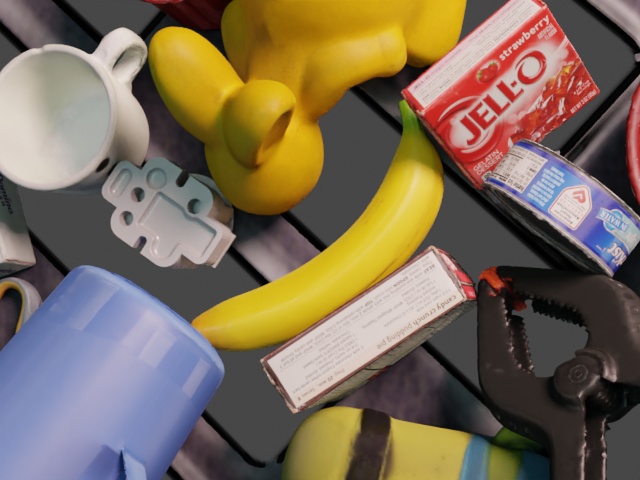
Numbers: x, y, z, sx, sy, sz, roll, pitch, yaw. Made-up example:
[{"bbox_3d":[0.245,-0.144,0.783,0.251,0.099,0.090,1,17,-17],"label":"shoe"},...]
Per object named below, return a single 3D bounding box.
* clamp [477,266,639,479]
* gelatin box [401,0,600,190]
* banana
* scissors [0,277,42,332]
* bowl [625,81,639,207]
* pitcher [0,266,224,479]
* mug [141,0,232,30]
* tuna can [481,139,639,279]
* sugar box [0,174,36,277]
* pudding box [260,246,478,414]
[{"bbox_3d":[0.144,0.070,0.517,0.165,0.036,0.210,-38,37,12],"label":"clamp"},{"bbox_3d":[0.101,-0.081,0.592,0.089,0.073,0.030,-40,39,7],"label":"gelatin box"},{"bbox_3d":[0.009,0.009,0.628,0.198,0.037,0.070,-45,55,4],"label":"banana"},{"bbox_3d":[-0.177,0.123,0.671,0.096,0.016,0.202,-5,84,13],"label":"scissors"},{"bbox_3d":[0.244,-0.048,0.564,0.162,0.055,0.162,-1,85,13],"label":"bowl"},{"bbox_3d":[-0.153,0.140,0.575,0.149,0.145,0.242,34,73,5],"label":"pitcher"},{"bbox_3d":[-0.073,-0.187,0.640,0.093,0.081,0.117,16,88,15],"label":"mug"},{"bbox_3d":[0.131,-0.017,0.573,0.086,0.086,0.034,38,92,14],"label":"tuna can"},{"bbox_3d":[-0.280,-0.001,0.692,0.176,0.048,0.093,-20,81,12],"label":"sugar box"},{"bbox_3d":[0.031,0.049,0.589,0.113,0.090,0.039,-36,78,8],"label":"pudding box"}]
